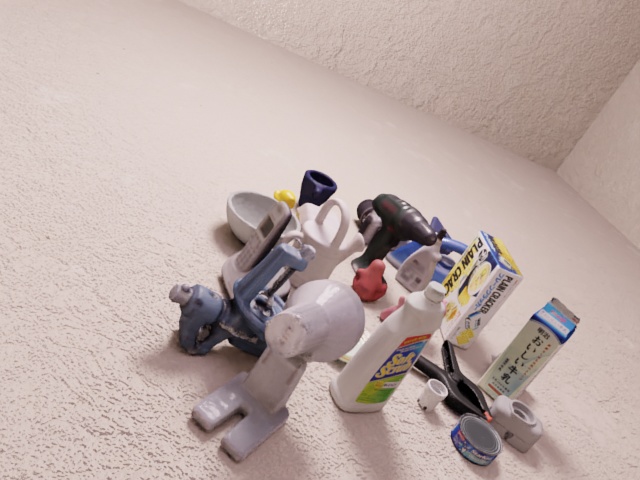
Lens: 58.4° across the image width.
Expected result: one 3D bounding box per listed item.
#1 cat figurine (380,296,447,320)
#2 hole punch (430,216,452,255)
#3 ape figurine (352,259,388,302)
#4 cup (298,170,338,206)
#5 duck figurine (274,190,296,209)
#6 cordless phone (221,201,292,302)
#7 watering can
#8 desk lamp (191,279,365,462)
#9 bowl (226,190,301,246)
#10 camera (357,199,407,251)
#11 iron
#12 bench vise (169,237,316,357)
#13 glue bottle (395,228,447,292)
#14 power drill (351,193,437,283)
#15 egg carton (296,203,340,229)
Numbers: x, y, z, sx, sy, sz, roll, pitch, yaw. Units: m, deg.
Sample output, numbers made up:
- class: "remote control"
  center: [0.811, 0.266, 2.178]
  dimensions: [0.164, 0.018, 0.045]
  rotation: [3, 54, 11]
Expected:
- class: "cat figurine"
  center: [0.205, 0.146, 1.182]
  dimensions: [0.128, 0.117, 0.067]
  rotation: [17, 29, -24]
- class: "hole punch"
  center: [0.332, -0.002, 1.601]
  dimensions: [0.101, 0.091, 0.109]
  rotation: [31, 26, 4]
- class: "ape figurine"
  center: [0.113, 0.082, 1.232]
  dimensions: [0.077, 0.092, 0.076]
  rotation: [40, 28, 21]
- class: "cup"
  center: [-0.015, -0.112, 1.442]
  dimensions: [0.092, 0.095, 0.118]
  rotation: [25, 27, -8]
- class: "duck figurine"
  center: [-0.084, -0.072, 1.314]
  dimensions: [0.078, 0.086, 0.104]
  rotation: [4, 36, -41]
- class: "cordless phone"
  center: [-0.093, 0.034, 1.007]
  dimensions: [0.094, 0.185, 0.147]
  rotation: [8, 33, -36]
- class: "watering can"
  center: [0.010, 0.003, 1.154]
  dimensions: [0.100, 0.194, 0.173]
  rotation: [44, 30, 27]
- class: "desk lamp"
  center: [-0.045, 0.164, 0.794]
  dimensions: [0.117, 0.213, 0.204]
  rotation: [37, 27, 15]
- class: "bowl"
  center: [-0.129, -0.030, 1.207]
  dimensions: [0.168, 0.074, 0.167]
  rotation: [23, 27, -12]
- class: "camera"
  center: [0.164, -0.053, 1.510]
  dimensions: [0.144, 0.100, 0.136]
  rotation: [13, 30, -29]
- class: "iron"
  center: [0.308, 0.052, 1.425]
  dimensions: [0.258, 0.141, 0.118]
  rotation: [28, 26, -4]
- class: "bench vise"
  center: [-0.106, 0.090, 0.856]
  dimensions: [0.208, 0.219, 0.121]
  rotation: [4, 36, -41]
- class: "glue bottle"
  center: [0.249, 0.043, 1.344]
  dimensions: [0.078, 0.173, 0.037]
  rotation: [42, 29, 25]
- class: "power drill"
  center: [0.159, 0.006, 1.280]
  dimensions: [0.076, 0.208, 0.229]
  rotation: [13, 31, -29]
- class: "egg carton"
  center: [-0.002, -0.023, 1.328]
  dimensions: [0.107, 0.069, 0.150]
  rotation: [18, 28, -22]
